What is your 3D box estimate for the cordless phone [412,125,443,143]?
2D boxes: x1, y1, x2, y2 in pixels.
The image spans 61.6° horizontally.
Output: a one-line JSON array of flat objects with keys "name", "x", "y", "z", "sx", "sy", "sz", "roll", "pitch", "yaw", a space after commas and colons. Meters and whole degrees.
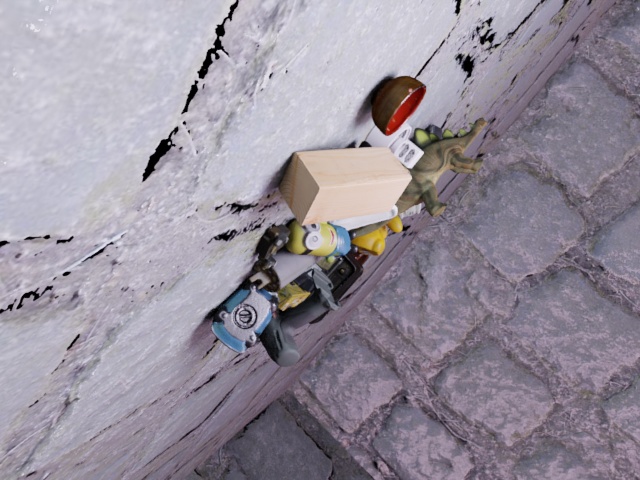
[{"name": "cordless phone", "x": 0.256, "y": -0.223, "z": 1.464, "sx": 0.184, "sy": 0.089, "sz": 0.146, "roll": -27, "pitch": 160, "yaw": -29}]

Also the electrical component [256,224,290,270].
[{"name": "electrical component", "x": -0.092, "y": 0.013, "z": 1.072, "sx": 0.078, "sy": 0.045, "sz": 0.102, "roll": -30, "pitch": 159, "yaw": -48}]

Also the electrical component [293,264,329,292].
[{"name": "electrical component", "x": -0.039, "y": 0.098, "z": 1.429, "sx": 0.119, "sy": 0.075, "sz": 0.047, "roll": -38, "pitch": 164, "yaw": -50}]

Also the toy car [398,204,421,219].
[{"name": "toy car", "x": 0.228, "y": -0.137, "z": 1.444, "sx": 0.073, "sy": 0.056, "sz": 0.201, "roll": -18, "pitch": 139, "yaw": 1}]

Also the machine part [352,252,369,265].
[{"name": "machine part", "x": 0.063, "y": 0.076, "z": 1.667, "sx": 0.201, "sy": 0.087, "sz": 0.201, "roll": -50, "pitch": 165, "yaw": 10}]

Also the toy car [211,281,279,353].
[{"name": "toy car", "x": -0.169, "y": 0.162, "z": 1.178, "sx": 0.161, "sy": 0.109, "sz": 0.103, "roll": -54, "pitch": -167, "yaw": -23}]

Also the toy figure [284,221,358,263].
[{"name": "toy figure", "x": 0.003, "y": 0.002, "z": 1.154, "sx": 0.089, "sy": 0.082, "sz": 0.180, "roll": -42, "pitch": 149, "yaw": 29}]

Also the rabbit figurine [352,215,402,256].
[{"name": "rabbit figurine", "x": 0.150, "y": -0.050, "z": 1.506, "sx": 0.162, "sy": 0.122, "sz": 0.173, "roll": -8, "pitch": -124, "yaw": 63}]

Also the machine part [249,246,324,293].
[{"name": "machine part", "x": -0.063, "y": 0.045, "z": 1.186, "sx": 0.243, "sy": 0.079, "sz": 0.079, "roll": -33, "pitch": 161, "yaw": -45}]

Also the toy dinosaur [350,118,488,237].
[{"name": "toy dinosaur", "x": 0.235, "y": -0.142, "z": 1.318, "sx": 0.471, "sy": 0.199, "sz": 0.105, "roll": -46, "pitch": 168, "yaw": -4}]

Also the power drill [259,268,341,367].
[{"name": "power drill", "x": -0.064, "y": 0.154, "z": 1.212, "sx": 0.207, "sy": 0.232, "sz": 0.085, "roll": -35, "pitch": 130, "yaw": 9}]

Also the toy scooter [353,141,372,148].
[{"name": "toy scooter", "x": 0.065, "y": -0.124, "z": 1.110, "sx": 0.135, "sy": 0.075, "sz": 0.183, "roll": -36, "pitch": 165, "yaw": 1}]

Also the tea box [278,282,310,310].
[{"name": "tea box", "x": -0.099, "y": 0.154, "z": 1.415, "sx": 0.098, "sy": 0.068, "sz": 0.169, "roll": -47, "pitch": 168, "yaw": 5}]

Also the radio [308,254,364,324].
[{"name": "radio", "x": 0.009, "y": 0.121, "z": 1.522, "sx": 0.229, "sy": 0.131, "sz": 0.073, "roll": -49, "pitch": 169, "yaw": 8}]
